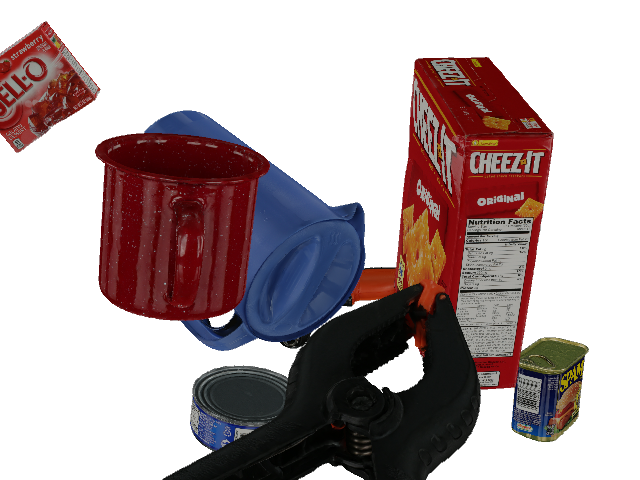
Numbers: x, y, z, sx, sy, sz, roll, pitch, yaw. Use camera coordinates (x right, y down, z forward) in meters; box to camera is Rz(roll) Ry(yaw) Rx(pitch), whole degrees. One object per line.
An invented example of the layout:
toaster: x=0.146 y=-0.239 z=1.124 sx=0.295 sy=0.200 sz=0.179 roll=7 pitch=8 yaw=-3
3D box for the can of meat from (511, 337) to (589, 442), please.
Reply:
can of meat: x=0.247 y=0.161 z=1.156 sx=0.058 sy=0.084 sz=0.101 roll=11 pitch=17 yaw=31

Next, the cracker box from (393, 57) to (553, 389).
cracker box: x=0.110 y=-0.016 z=0.833 sx=0.072 sy=0.214 sz=0.164 roll=-2 pitch=28 yaw=-8

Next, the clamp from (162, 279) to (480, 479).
clamp: x=0.022 y=0.082 z=0.416 sx=0.120 sy=0.039 sz=0.171 roll=28 pitch=50 yaw=21

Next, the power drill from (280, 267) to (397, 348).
power drill: x=0.043 y=0.068 z=1.238 sx=0.188 sy=0.057 sz=0.184 roll=0 pitch=27 yaw=6

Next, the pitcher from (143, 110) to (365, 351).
pitcher: x=-0.087 y=-0.016 z=1.009 sx=0.148 sy=0.145 sz=0.243 roll=-12 pitch=40 yaw=-38

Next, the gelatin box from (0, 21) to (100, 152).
gelatin box: x=-0.242 y=-0.127 z=0.892 sx=0.089 sy=0.073 sz=0.030 roll=-31 pitch=22 yaw=13

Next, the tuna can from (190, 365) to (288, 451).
tuna can: x=-0.057 y=0.132 z=0.824 sx=0.086 sy=0.034 sz=0.086 roll=7 pitch=22 yaw=-3

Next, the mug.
mug: x=-0.075 y=-0.004 z=0.571 sx=0.093 sy=0.081 sz=0.117 roll=2 pitch=19 yaw=-16
